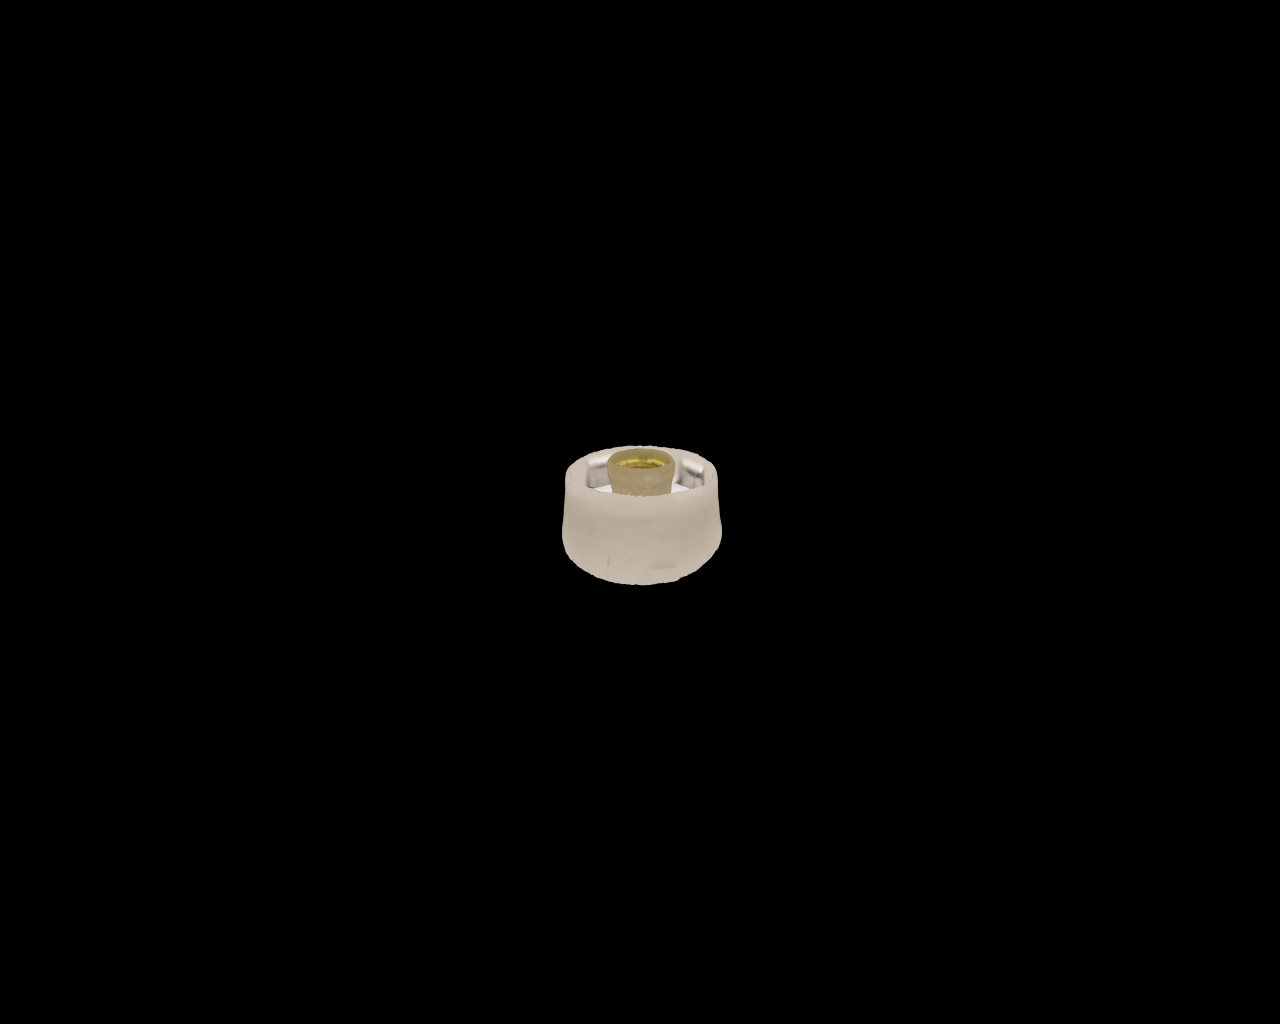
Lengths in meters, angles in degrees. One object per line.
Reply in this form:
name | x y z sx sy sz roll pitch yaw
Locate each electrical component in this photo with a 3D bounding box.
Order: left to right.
electrical component | 0.001 -0.003 0.650 0.099 0.064 0.099 0 22 0
